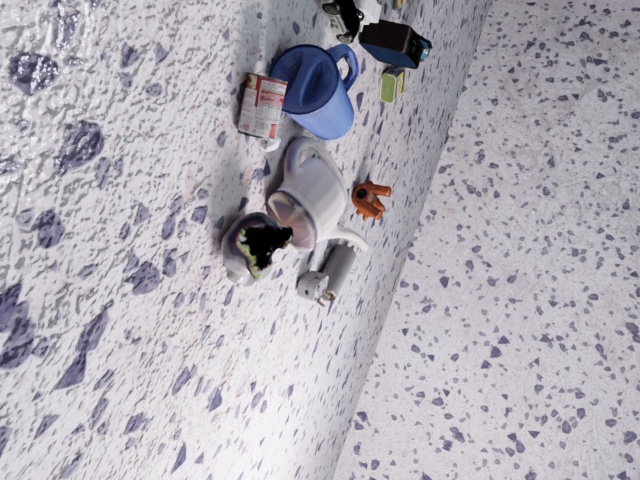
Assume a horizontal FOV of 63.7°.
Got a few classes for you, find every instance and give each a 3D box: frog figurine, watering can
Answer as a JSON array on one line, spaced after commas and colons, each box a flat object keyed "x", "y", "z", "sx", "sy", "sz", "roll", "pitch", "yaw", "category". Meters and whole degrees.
[{"x": -0.135, "y": 0.021, "z": 0.981, "sx": 0.157, "sy": 0.122, "sz": 0.140, "roll": -29, "pitch": -138, "yaw": 62, "category": "frog figurine"}, {"x": 0.003, "y": -0.058, "z": 1.151, "sx": 0.229, "sy": 0.104, "sz": 0.342, "roll": -51, "pitch": 124, "yaw": -37, "category": "watering can"}]
